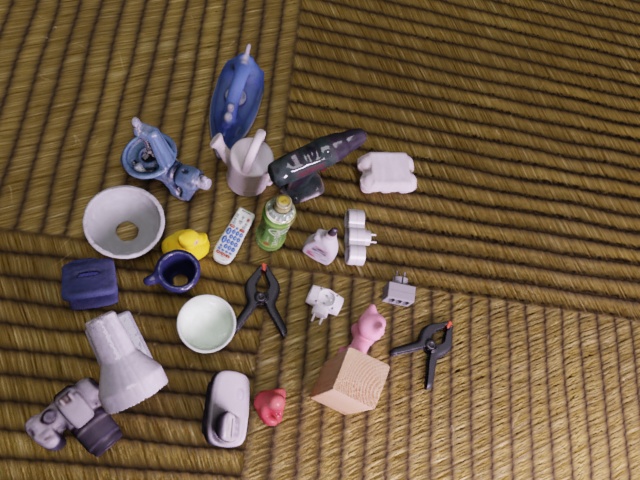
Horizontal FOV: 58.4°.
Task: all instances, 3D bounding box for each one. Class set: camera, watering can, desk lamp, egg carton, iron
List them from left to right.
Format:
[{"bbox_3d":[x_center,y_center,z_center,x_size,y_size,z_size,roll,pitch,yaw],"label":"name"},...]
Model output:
[{"bbox_3d":[-0.454,0.351,1.080,0.143,0.100,0.137,-41,84,-23],"label":"camera"},{"bbox_3d":[-0.378,0.224,1.082,0.118,0.213,0.203,-26,79,-20],"label":"desk lamp"},{"bbox_3d":[-0.202,-0.334,1.363,0.119,0.141,0.258,14,68,-8],"label":"iron"},{"bbox_3d":[-0.163,-0.181,1.289,0.173,0.194,0.101,4,70,-12],"label":"watering can"},{"bbox_3d":[0.167,-0.167,1.432,0.150,0.069,0.107,-2,71,-14],"label":"egg carton"}]

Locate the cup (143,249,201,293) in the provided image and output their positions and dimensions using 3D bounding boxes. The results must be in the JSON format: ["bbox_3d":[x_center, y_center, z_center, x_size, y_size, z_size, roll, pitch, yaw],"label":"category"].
[{"bbox_3d":[-0.313,0.081,1.214,0.118,0.095,0.091,-19,76,-19],"label":"cup"}]

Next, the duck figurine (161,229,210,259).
[{"bbox_3d":[-0.293,0.005,1.250,0.105,0.086,0.077,-6,72,-15],"label":"duck figurine"}]

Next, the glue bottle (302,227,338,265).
[{"bbox_3d":[0.012,0.005,1.277,0.078,0.173,0.037,26,67,-3],"label":"glue bottle"}]

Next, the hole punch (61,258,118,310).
[{"bbox_3d":[-0.475,0.084,1.175,0.109,0.091,0.101,-9,73,-16],"label":"hole punch"}]

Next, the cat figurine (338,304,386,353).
[{"bbox_3d":[0.101,0.210,1.256,0.067,0.117,0.128,29,67,-2],"label":"cat figurine"}]

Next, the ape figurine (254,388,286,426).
[{"bbox_3d":[-0.095,0.338,1.176,0.076,0.092,0.078,39,67,2],"label":"ape figurine"}]

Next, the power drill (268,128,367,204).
[{"bbox_3d":[-0.016,-0.167,1.312,0.230,0.208,0.075,-24,78,-20],"label":"power drill"}]

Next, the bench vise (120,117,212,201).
[{"bbox_3d":[-0.331,-0.185,1.236,0.207,0.219,0.121,9,69,-10],"label":"bench vise"}]

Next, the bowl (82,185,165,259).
[{"bbox_3d":[-0.419,-0.029,1.238,0.167,0.074,0.167,4,70,-12],"label":"bowl"}]

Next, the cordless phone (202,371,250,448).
[{"bbox_3d":[-0.177,0.325,1.111,0.094,0.185,0.147,4,70,-12],"label":"cordless phone"}]
